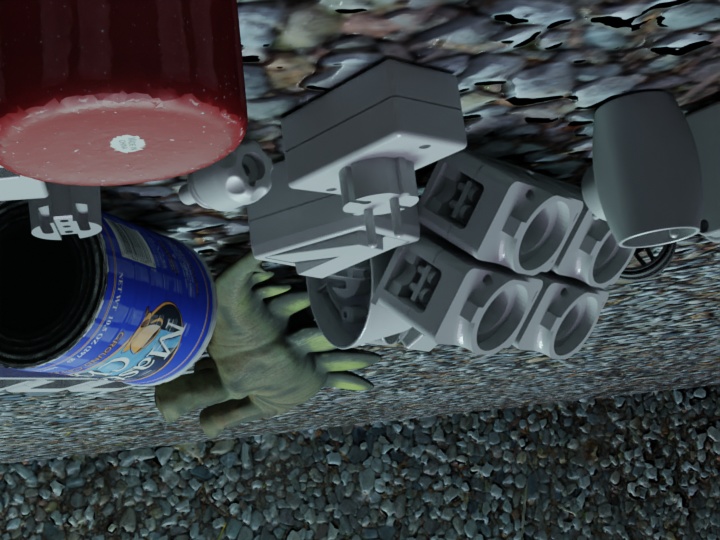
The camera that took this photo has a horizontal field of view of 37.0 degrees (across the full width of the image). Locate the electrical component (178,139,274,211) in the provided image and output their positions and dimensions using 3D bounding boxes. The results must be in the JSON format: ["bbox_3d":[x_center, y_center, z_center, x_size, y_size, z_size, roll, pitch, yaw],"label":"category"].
[{"bbox_3d":[-0.076,-0.048,0.581,0.035,0.035,0.061,4,166,-44],"label":"electrical component"}]

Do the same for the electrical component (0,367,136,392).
[{"bbox_3d":[-0.220,0.038,0.759,0.062,0.089,0.150,-17,165,38],"label":"electrical component"}]

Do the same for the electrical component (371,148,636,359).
[{"bbox_3d":[0.105,-0.005,0.686,0.060,0.105,0.186,35,-164,35],"label":"electrical component"}]

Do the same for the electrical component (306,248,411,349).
[{"bbox_3d":[0.000,0.000,0.702,0.064,0.099,0.099,-6,170,-40],"label":"electrical component"}]

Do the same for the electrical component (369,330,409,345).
[{"bbox_3d":[0.008,0.017,0.829,0.044,0.079,0.077,5,176,27],"label":"electrical component"}]

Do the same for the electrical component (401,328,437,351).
[{"bbox_3d":[0.059,0.021,0.927,0.077,0.065,0.047,-43,156,16],"label":"electrical component"}]

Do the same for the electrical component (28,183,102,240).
[{"bbox_3d":[-0.148,-0.042,0.537,0.040,0.046,0.040,-7,168,-2],"label":"electrical component"}]

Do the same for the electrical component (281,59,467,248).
[{"bbox_3d":[0.008,-0.049,0.525,0.047,0.075,0.083,4,164,-42],"label":"electrical component"}]

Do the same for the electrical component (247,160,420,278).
[{"bbox_3d":[-0.010,-0.035,0.616,0.096,0.061,0.062,-15,166,32],"label":"electrical component"}]

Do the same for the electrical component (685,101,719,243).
[{"bbox_3d":[0.238,-0.065,0.591,0.057,0.078,0.113,-1,167,-38],"label":"electrical component"}]

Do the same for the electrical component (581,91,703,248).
[{"bbox_3d":[0.151,-0.050,0.606,0.043,0.077,0.079,-3,168,-20],"label":"electrical component"}]

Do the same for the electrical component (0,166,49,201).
[{"bbox_3d":[-0.157,-0.062,0.419,0.059,0.053,0.095,-5,168,-12],"label":"electrical component"}]
